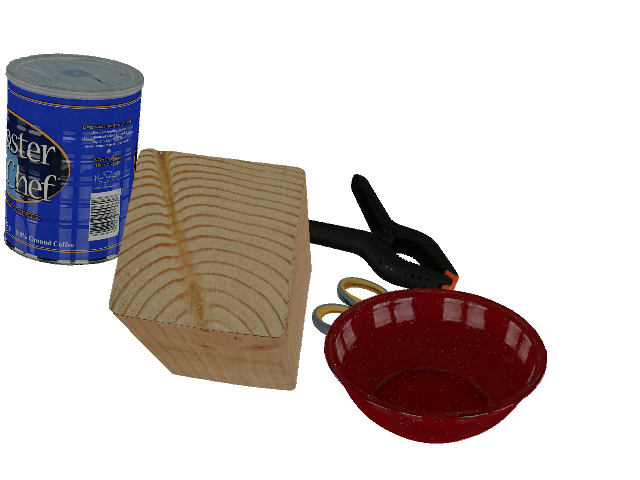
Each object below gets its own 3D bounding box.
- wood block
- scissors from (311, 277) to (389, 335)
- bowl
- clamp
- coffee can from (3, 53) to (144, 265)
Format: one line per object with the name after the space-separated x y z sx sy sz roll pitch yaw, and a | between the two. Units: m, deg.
-0.056 0.027 0.634 0.090 0.091 0.206 8 -15 3 | wood block
0.071 0.093 1.018 0.096 0.016 0.202 -23 39 -28 | scissors
0.083 0.100 0.788 0.162 0.055 0.162 0 30 0 | bowl
0.064 0.004 1.244 0.210 0.036 0.164 39 43 27 | clamp
-0.194 -0.065 0.836 0.102 0.140 0.103 7 23 -3 | coffee can
